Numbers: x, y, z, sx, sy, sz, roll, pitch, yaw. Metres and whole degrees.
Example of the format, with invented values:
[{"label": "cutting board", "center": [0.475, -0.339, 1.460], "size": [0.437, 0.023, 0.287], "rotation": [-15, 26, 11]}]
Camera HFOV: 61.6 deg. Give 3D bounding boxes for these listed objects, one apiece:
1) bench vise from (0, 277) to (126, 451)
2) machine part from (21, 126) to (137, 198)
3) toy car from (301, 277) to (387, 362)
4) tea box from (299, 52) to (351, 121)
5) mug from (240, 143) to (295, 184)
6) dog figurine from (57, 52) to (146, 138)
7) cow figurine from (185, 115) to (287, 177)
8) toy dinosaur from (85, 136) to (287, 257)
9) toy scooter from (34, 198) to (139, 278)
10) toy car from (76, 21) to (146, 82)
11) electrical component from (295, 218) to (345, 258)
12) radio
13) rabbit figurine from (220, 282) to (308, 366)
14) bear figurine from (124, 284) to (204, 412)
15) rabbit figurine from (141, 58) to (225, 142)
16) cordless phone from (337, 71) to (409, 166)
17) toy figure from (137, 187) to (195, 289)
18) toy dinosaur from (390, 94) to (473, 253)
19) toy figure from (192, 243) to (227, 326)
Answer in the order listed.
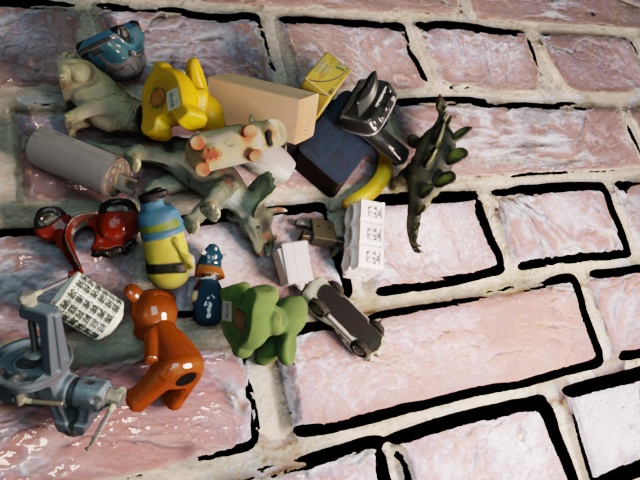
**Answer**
[{"label": "bench vise", "center": [-0.408, 0.186, 0.816], "size": [0.224, 0.240, 0.129], "rotation": [13, 26, 13]}, {"label": "machine part", "center": [-0.438, -0.141, 0.971], "size": [0.243, 0.079, 0.079], "rotation": [23, 63, 10]}, {"label": "toy car", "center": [0.051, 0.157, 1.074], "size": [0.202, 0.056, 0.073], "rotation": [44, 57, -1]}, {"label": "tea box", "center": [-0.011, -0.310, 1.161], "size": [0.068, 0.169, 0.098], "rotation": [37, 61, -6]}, {"label": "mug", "center": [-0.104, -0.175, 1.134], "size": [0.107, 0.081, 0.109], "rotation": [34, 58, -17]}, {"label": "dog figurine", "center": [-0.393, -0.278, 1.032], "size": [0.190, 0.121, 0.172], "rotation": [-10, 100, -21]}, {"label": "cow figurine", "center": [-0.151, -0.175, 0.986], "size": [0.195, 0.127, 0.085], "rotation": [-20, 109, -19]}, {"label": "toy dinosaur", "center": [-0.239, -0.128, 1.049], "size": [0.405, 0.131, 0.192], "rotation": [38, 45, 5]}, {"label": "toy scooter", "center": [-0.405, 0.001, 0.958], "size": [0.184, 0.075, 0.135], "rotation": [-9, 77, -21]}, {"label": "toy car", "center": [-0.403, -0.372, 1.080], "size": [0.109, 0.162, 0.102], "rotation": [-15, 115, 14]}, {"label": "electrical component", "center": [-0.001, -0.004, 1.123], "size": [0.102, 0.045, 0.078], "rotation": [5, 41, -21]}, {"label": "radio", "center": [0.043, -0.220, 1.203], "size": [0.131, 0.073, 0.229], "rotation": [36, 61, -3]}, {"label": "rabbit figurine", "center": [-0.083, 0.152, 0.991], "size": [0.170, 0.121, 0.159], "rotation": [2, 80, -46]}, {"label": "bear figurine", "center": [-0.285, 0.178, 0.925], "size": [0.132, 0.120, 0.196], "rotation": [-49, 59, 12]}, {"label": "rabbit figurine", "center": [-0.251, -0.254, 1.017], "size": [0.173, 0.122, 0.162], "rotation": [11, 58, -60]}, {"label": "cordless phone", "center": [0.141, -0.262, 1.181], "size": [0.184, 0.089, 0.146], "rotation": [37, 61, -17]}, {"label": "toy figure", "center": [-0.283, 0.000, 0.966], "size": [0.089, 0.082, 0.180], "rotation": [-17, 106, -4]}, {"label": "toy dinosaur", "center": [0.237, -0.151, 1.176], "size": [0.105, 0.198, 0.471], "rotation": [20, 63, -9]}, {"label": "toy figure", "center": [-0.210, 0.081, 1.007], "size": [0.058, 0.064, 0.154], "rotation": [-11, 64, 17]}]
